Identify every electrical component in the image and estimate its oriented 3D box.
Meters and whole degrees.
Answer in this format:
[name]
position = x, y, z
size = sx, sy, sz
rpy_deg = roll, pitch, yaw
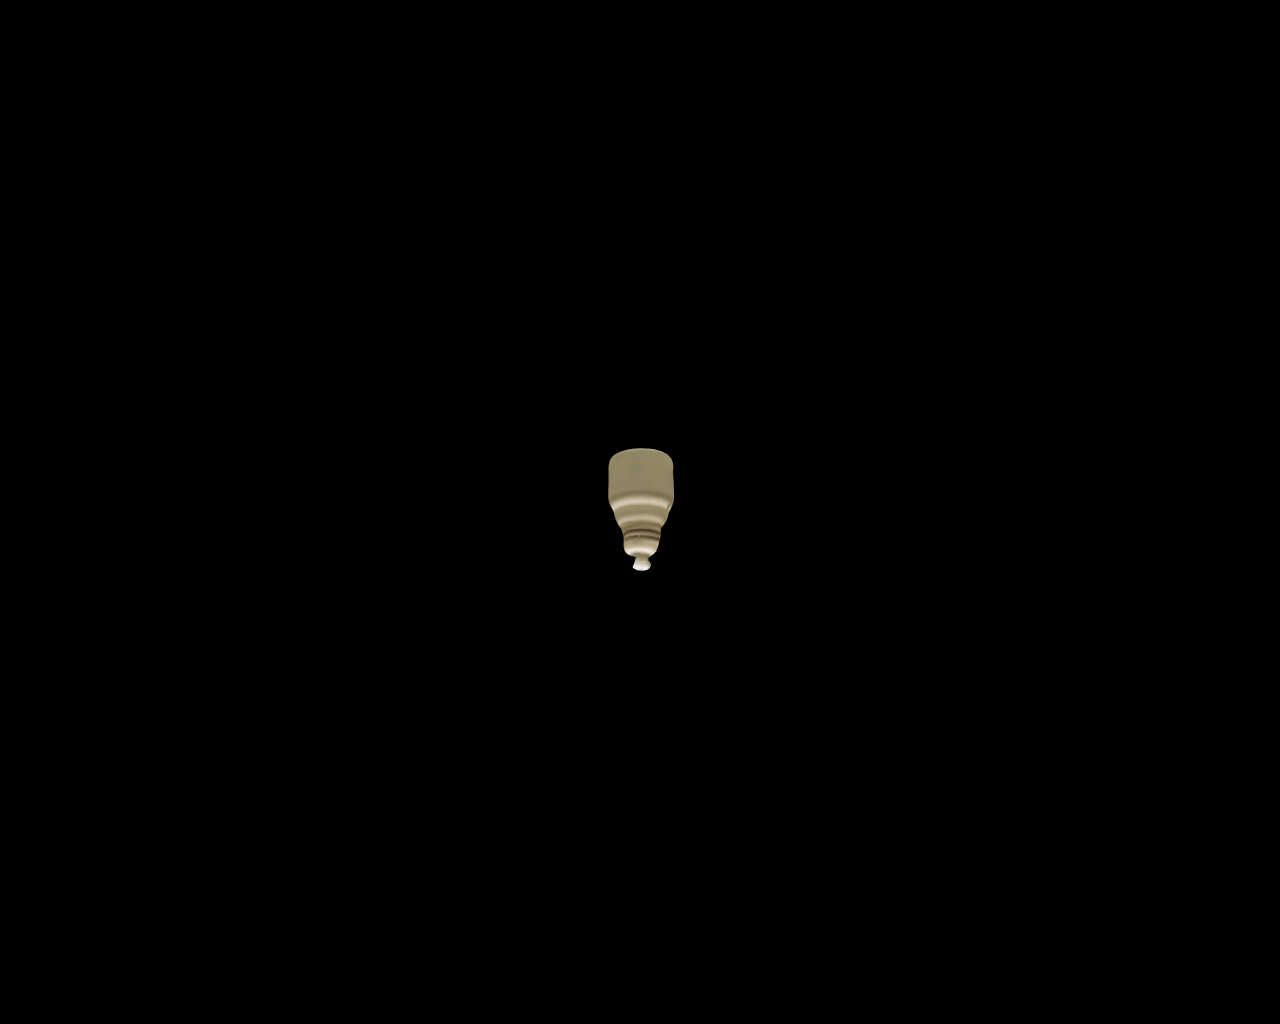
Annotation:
[electrical component]
position = 0.001, -0.003, 0.650
size = 0.040, 0.078, 0.040
rpy_deg = 0, -19, 0
